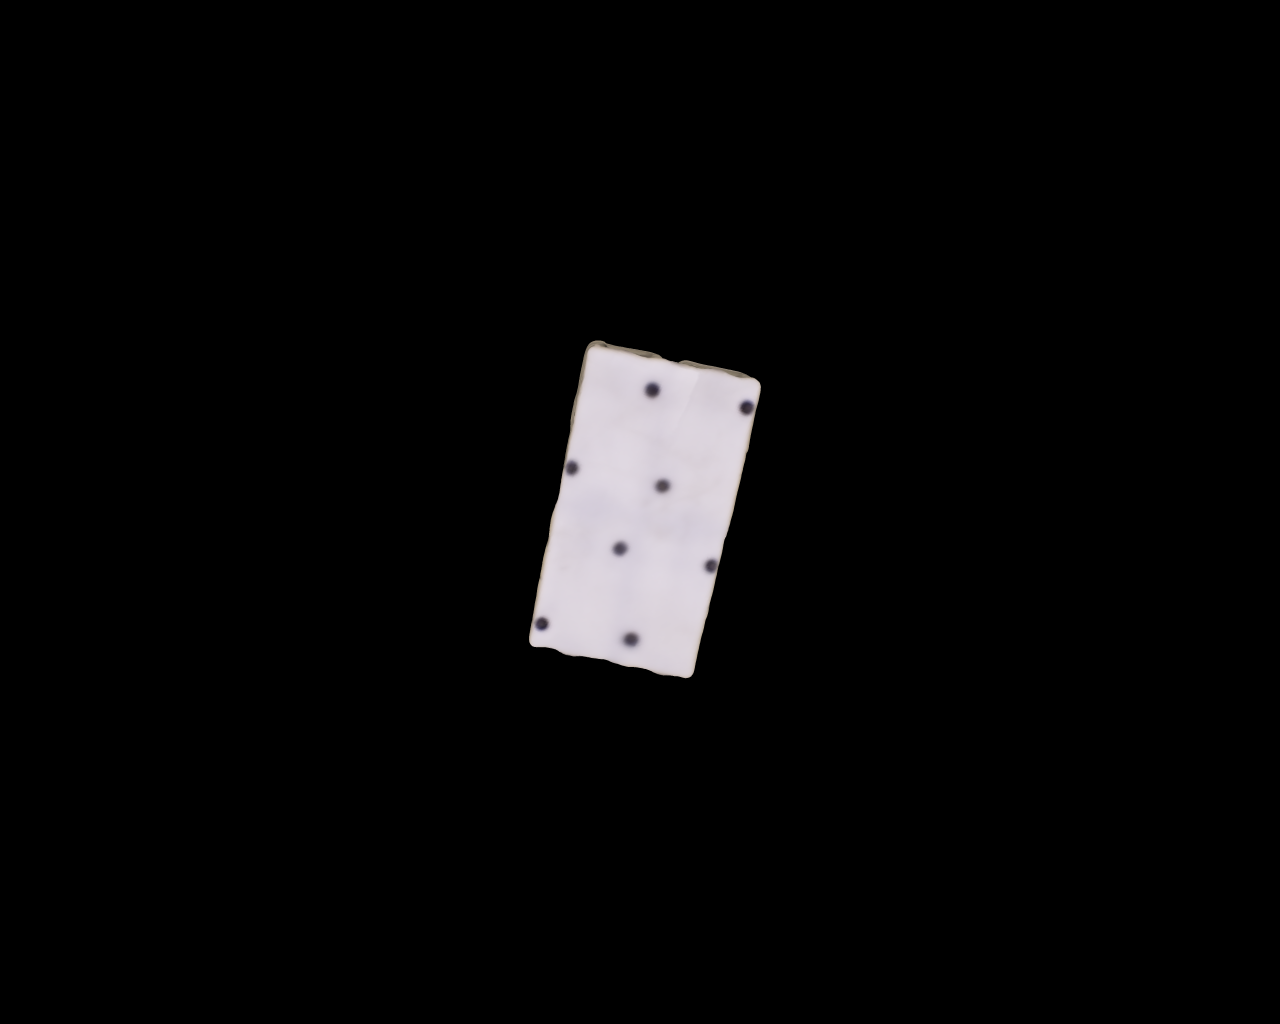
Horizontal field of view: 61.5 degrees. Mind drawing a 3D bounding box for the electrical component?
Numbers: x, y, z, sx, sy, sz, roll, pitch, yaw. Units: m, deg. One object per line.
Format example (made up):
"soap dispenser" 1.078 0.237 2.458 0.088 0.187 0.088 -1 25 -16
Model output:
"electrical component" 0.001 -0.003 0.650 0.105 0.186 0.060 11 11 -2
